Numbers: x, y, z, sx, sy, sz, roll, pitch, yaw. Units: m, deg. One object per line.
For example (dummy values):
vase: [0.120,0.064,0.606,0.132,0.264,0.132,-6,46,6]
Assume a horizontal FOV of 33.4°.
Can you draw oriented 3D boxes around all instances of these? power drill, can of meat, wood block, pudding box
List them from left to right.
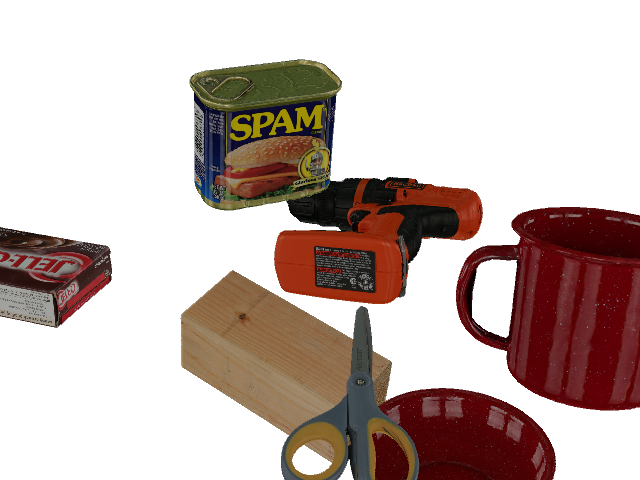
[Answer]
pudding box: [-0.244,0.029,0.884,0.114,0.039,0.090,7,24,17]
can of meat: [-0.039,-0.074,0.749,0.102,0.084,0.057,-11,35,-22]
wood block: [-0.038,0.130,1.118,0.206,0.090,0.090,29,48,23]
power drill: [0.031,-0.010,0.913,0.185,0.057,0.187,3,21,22]

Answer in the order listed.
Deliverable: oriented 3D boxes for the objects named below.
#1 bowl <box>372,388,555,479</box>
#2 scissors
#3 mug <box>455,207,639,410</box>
bowl: [0.108,0.190,0.877,0.162,0.055,0.162,1,29,-1]
scissors: [0.010,0.108,0.730,0.096,0.016,0.202,-6,32,-11]
mug: [0.127,0.033,0.544,0.117,0.081,0.093,5,17,2]
